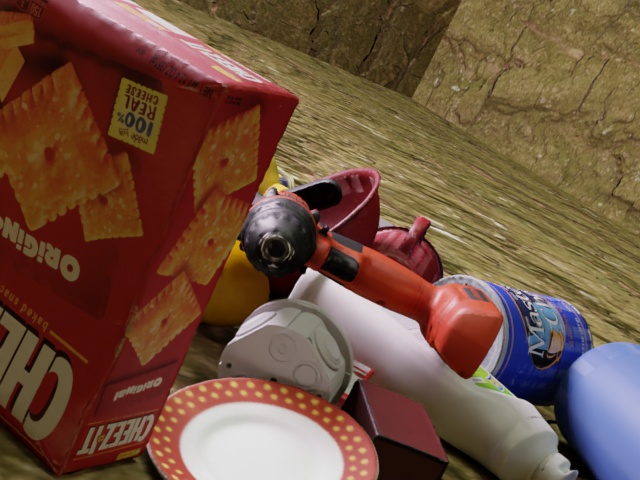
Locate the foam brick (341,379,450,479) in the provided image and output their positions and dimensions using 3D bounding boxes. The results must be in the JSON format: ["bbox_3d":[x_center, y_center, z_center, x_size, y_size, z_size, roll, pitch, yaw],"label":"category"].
[{"bbox_3d":[0.039,0.131,0.664,0.051,0.053,0.078,23,13,-14],"label":"foam brick"}]

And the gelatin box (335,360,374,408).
[{"bbox_3d":[-0.007,0.097,0.757,0.073,0.030,0.089,28,13,9],"label":"gelatin box"}]

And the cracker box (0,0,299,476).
[{"bbox_3d":[-0.128,-0.015,0.549,0.164,0.214,0.072,33,17,27],"label":"cracker box"}]

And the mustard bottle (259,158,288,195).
[{"bbox_3d":[-0.099,-0.069,1.063,0.192,0.096,0.058,32,14,22],"label":"mustard bottle"}]

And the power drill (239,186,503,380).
[{"bbox_3d":[0.031,0.026,0.741,0.187,0.057,0.184,30,7,-4],"label":"power drill"}]

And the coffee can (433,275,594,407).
[{"bbox_3d":[0.159,0.091,0.938,0.140,0.103,0.103,14,19,-44],"label":"coffee can"}]

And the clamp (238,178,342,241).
[{"bbox_3d":[-0.072,-0.010,0.923,0.172,0.039,0.120,-5,26,47],"label":"clamp"}]

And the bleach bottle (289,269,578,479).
[{"bbox_3d":[0.088,0.110,0.825,0.251,0.068,0.102,38,18,33],"label":"bleach bottle"}]

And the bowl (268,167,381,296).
[{"bbox_3d":[-0.006,0.001,0.943,0.055,0.162,0.162,59,4,-18],"label":"bowl"}]

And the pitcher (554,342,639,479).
[{"bbox_3d":[0.287,0.168,0.825,0.149,0.145,0.243,26,10,-18],"label":"pitcher"}]

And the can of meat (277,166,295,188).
[{"bbox_3d":[-0.090,-0.065,1.156,0.083,0.057,0.102,12,19,-39],"label":"can of meat"}]

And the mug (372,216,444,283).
[{"bbox_3d":[0.068,0.031,0.975,0.093,0.117,0.081,33,19,5],"label":"mug"}]
